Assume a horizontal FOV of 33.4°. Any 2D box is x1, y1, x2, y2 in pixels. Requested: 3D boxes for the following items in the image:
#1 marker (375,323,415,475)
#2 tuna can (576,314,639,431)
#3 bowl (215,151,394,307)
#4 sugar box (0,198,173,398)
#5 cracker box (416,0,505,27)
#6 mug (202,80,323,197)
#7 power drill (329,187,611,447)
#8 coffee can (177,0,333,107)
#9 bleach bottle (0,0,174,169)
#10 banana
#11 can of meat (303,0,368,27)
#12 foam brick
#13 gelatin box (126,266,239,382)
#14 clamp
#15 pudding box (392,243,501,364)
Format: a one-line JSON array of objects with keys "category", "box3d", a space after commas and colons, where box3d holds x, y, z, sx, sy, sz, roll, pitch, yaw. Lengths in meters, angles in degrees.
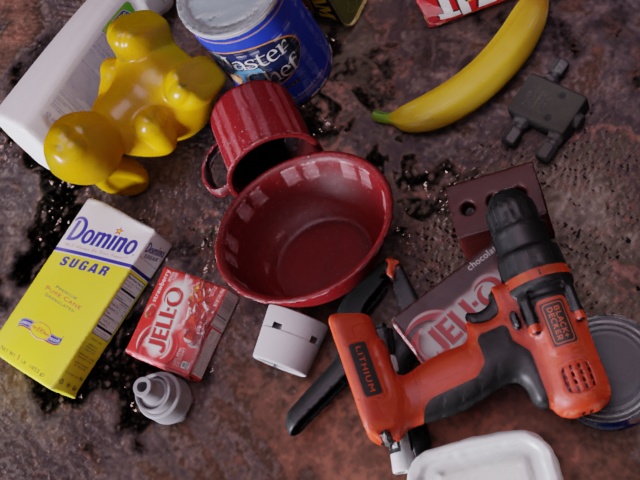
[{"category": "marker", "box3d": [0.058, 0.125, 0.850, 0.020, 0.020, 0.121, -14, 69, 15]}, {"category": "tuna can", "box3d": [0.222, 0.103, 0.823, 0.086, 0.033, 0.086, -8, 65, 18]}, {"category": "bowl", "box3d": [-0.006, 0.001, 0.918, 0.162, 0.055, 0.162, -14, 49, 16]}, {"category": "sugar box", "box3d": [-0.227, 0.053, 1.018, 0.093, 0.048, 0.176, 25, 80, 28]}, {"category": "cracker box", "box3d": [0.137, -0.287, 0.923, 0.164, 0.213, 0.072, -17, 64, 14]}, {"category": "mug", "box3d": [-0.062, -0.087, 0.991, 0.117, 0.093, 0.081, -36, 54, 17]}, {"category": "power drill", "box3d": [0.105, 0.065, 0.809, 0.187, 0.057, 0.184, -19, 68, 3]}, {"category": "coffee can", "box3d": [-0.058, -0.198, 1.004, 0.103, 0.140, 0.103, -8, 65, 18]}, {"category": "bleach bottle", "box3d": [-0.223, -0.192, 1.103, 0.068, 0.102, 0.250, 23, 72, 35]}, {"category": "banana", "box3d": [0.139, -0.155, 0.966, 0.198, 0.037, 0.070, -36, 61, 4]}, {"category": "can of meat", "box3d": [-0.010, -0.259, 1.035, 0.084, 0.102, 0.057, 18, 73, 29]}, {"category": "foam brick", "box3d": [0.151, -0.023, 0.896, 0.078, 0.051, 0.053, -17, 62, 14]}, {"category": "gelatin box", "box3d": [-0.126, 0.077, 0.975, 0.073, 0.030, 0.089, 17, 75, 27]}, {"category": "clamp", "box3d": [0.054, 0.101, 0.890, 0.120, 0.039, 0.171, 19, 74, 11]}, {"category": "pudding box", "box3d": [0.128, 0.068, 0.856, 0.113, 0.039, 0.090, -37, 73, -7]}]
